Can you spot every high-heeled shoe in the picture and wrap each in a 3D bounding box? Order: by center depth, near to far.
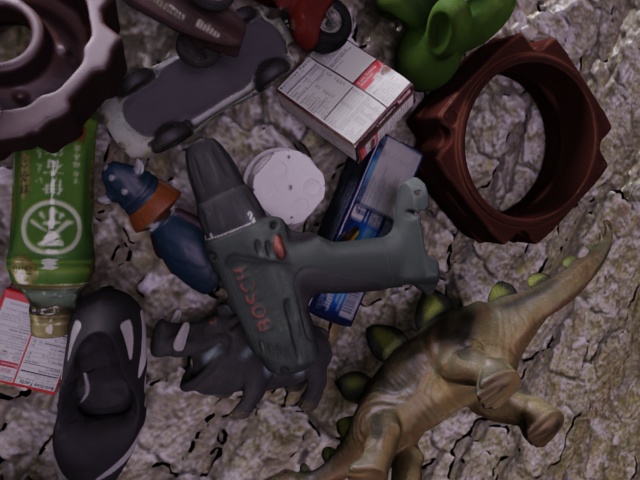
[{"bbox_3d":[-0.200,0.162,0.483,0.086,0.145,0.248,6,94,-18],"label":"high-heeled shoe"}]

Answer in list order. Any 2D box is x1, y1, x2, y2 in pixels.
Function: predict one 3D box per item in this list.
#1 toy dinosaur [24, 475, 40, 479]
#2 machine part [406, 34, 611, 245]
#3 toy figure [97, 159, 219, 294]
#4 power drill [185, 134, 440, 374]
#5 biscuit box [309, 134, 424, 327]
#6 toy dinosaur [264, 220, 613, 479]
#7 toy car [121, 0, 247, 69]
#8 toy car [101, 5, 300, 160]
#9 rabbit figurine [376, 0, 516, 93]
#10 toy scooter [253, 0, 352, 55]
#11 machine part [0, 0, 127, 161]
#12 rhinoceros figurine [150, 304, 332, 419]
[{"bbox_3d":[-0.401,0.292,0.458,0.405,0.131,0.192,-21,103,-8],"label":"toy dinosaur"},{"bbox_3d":[0.216,-0.110,0.612,0.201,0.087,0.201,-46,108,-9],"label":"machine part"},{"bbox_3d":[-0.149,-0.014,0.523,0.064,0.058,0.154,-43,103,-14],"label":"toy figure"},{"bbox_3d":[-0.001,-0.002,0.499,0.207,0.086,0.231,-14,96,-11],"label":"power drill"},{"bbox_3d":[0.038,-0.012,0.580,0.059,0.063,0.202,23,90,-21],"label":"biscuit box"},{"bbox_3d":[0.144,0.124,0.556,0.471,0.199,0.105,-30,115,-1],"label":"toy dinosaur"},{"bbox_3d":[-0.152,-0.215,0.434,0.202,0.089,0.053,36,59,-6],"label":"toy car"},{"bbox_3d":[-0.112,-0.152,0.517,0.202,0.056,0.073,-36,100,-12],"label":"toy car"},{"bbox_3d":[0.116,-0.235,0.543,0.121,0.159,0.170,-26,120,-23],"label":"rabbit figurine"},{"bbox_3d":[-0.036,-0.269,0.494,0.135,0.075,0.183,1,85,-31],"label":"toy scooter"},{"bbox_3d":[-0.242,-0.148,0.412,0.179,0.056,0.179,3,75,-10],"label":"machine part"},{"bbox_3d":[-0.077,0.120,0.555,0.190,0.073,0.112,8,96,-19],"label":"rhinoceros figurine"}]
